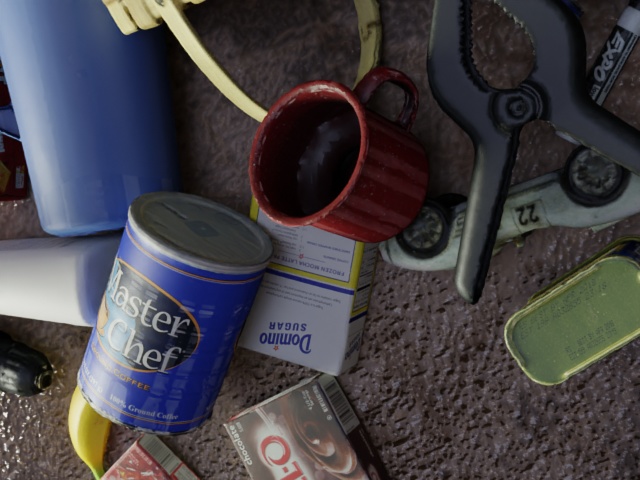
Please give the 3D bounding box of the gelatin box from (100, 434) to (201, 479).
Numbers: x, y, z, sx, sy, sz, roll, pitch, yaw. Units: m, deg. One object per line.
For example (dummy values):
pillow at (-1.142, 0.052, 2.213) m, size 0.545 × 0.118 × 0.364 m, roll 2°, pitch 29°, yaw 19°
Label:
gelatin box at (-0.131, 0.209, 0.851) m, size 0.089 × 0.030 × 0.073 m, roll 44°, pitch 110°, yaw 2°

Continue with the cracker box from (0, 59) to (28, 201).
cracker box at (-0.350, -0.123, 0.895) m, size 0.214 × 0.072 × 0.164 m, roll 7°, pitch 98°, yaw 22°

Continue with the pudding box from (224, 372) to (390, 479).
pudding box at (-0.006, 0.165, 0.795) m, size 0.090 × 0.039 × 0.113 m, roll -29°, pitch 84°, yaw 23°

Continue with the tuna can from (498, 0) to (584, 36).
tuna can at (0.127, -0.162, 0.677) m, size 0.034 × 0.086 × 0.086 m, roll -45°, pitch 78°, yaw 19°

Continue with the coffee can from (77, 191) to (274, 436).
coffee can at (-0.103, 0.051, 0.750) m, size 0.103 × 0.102 × 0.140 m, roll 29°, pitch 113°, yaw 18°

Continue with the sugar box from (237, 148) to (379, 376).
sugar box at (-0.005, 0.001, 0.774) m, size 0.093 × 0.048 × 0.176 m, roll 15°, pitch 105°, yaw 21°

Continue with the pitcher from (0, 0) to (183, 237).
pitcher at (-0.183, -0.127, 0.792) m, size 0.149 × 0.144 × 0.243 m, roll -3°, pitch 98°, yaw 44°

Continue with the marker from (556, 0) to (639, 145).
marker at (0.190, -0.119, 0.690) m, size 0.020 × 0.020 × 0.121 m, roll 31°, pitch 107°, yaw 17°

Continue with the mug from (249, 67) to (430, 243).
mug at (0.022, -0.055, 0.674) m, size 0.093 × 0.081 × 0.117 m, roll 39°, pitch 103°, yaw 40°

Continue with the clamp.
clamp at (0.114, -0.071, 0.634) m, size 0.165 × 0.036 × 0.210 m, roll -30°, pitch 89°, yaw 23°

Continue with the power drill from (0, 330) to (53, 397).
power drill at (-0.330, 0.084, 0.848) m, size 0.185 × 0.187 × 0.057 m, roll 14°, pitch 86°, yaw 24°

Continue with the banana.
banana at (-0.151, 0.112, 0.857) m, size 0.069 × 0.037 × 0.198 m, roll 31°, pitch 112°, yaw -13°

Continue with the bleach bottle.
bleach bottle at (-0.255, 0.027, 0.867) m, size 0.251 × 0.102 × 0.068 m, roll 1°, pitch 98°, yaw 31°

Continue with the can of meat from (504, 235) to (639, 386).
can of meat at (0.173, 0.045, 0.680) m, size 0.102 × 0.083 × 0.057 m, roll -37°, pitch 81°, yaw 22°
